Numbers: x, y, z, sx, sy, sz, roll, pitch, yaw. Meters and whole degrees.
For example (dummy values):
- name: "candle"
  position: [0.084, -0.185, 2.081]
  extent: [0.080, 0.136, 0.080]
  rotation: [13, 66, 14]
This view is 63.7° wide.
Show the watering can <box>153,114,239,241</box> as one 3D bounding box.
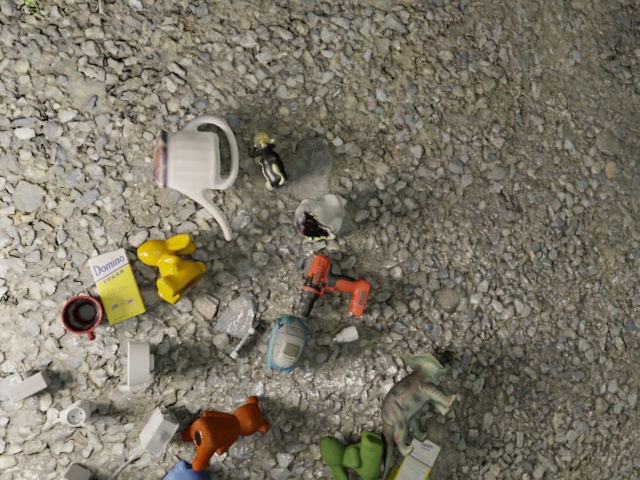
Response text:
- name: "watering can"
  position: [-0.330, -0.171, 1.382]
  extent: [0.224, 0.103, 0.349]
  rotation: [0, 84, -15]

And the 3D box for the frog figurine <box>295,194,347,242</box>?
- name: "frog figurine"
  position: [0.005, -0.075, 1.485]
  extent: [0.137, 0.120, 0.163]
  rotation: [30, 42, -3]
